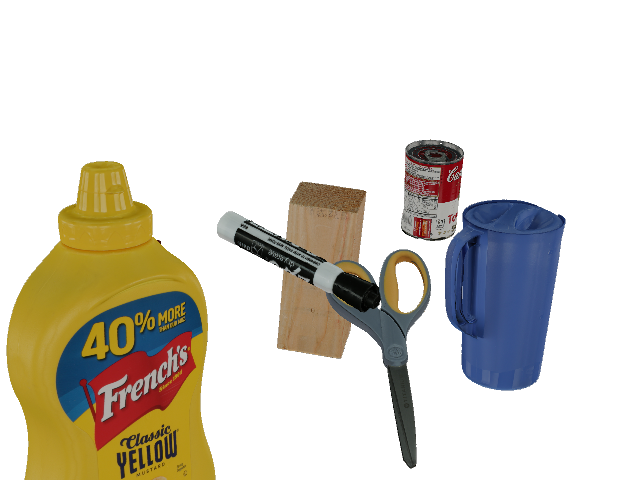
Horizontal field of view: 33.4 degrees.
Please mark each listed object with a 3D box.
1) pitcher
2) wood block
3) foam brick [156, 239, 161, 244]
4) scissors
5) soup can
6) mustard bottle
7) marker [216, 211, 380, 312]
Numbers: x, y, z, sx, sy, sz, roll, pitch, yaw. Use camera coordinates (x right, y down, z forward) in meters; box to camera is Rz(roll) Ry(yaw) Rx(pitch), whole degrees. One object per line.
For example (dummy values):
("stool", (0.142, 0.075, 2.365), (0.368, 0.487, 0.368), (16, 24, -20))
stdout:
("pitcher", (0.242, 0.076, 1.431), (0.149, 0.243, 0.145), (4, 21, 9))
("wood block", (0.001, 0.038, 1.402), (0.090, 0.206, 0.090), (9, 23, 6))
("foam brick", (-0.204, 0.024, 1.059), (0.078, 0.051, 0.053), (16, 32, 1))
("scissors", (0.040, 0.082, 0.835), (0.096, 0.201, 0.016), (9, -41, 7))
("soup can", (0.130, -0.059, 1.257), (0.068, 0.102, 0.068), (2, 27, -1))
("mustard bottle", (-0.095, 0.059, 0.489), (0.096, 0.192, 0.058), (-15, 22, -41))
("marker", (-0.014, 0.013, 0.667), (0.121, 0.020, 0.020), (26, 13, 28))
